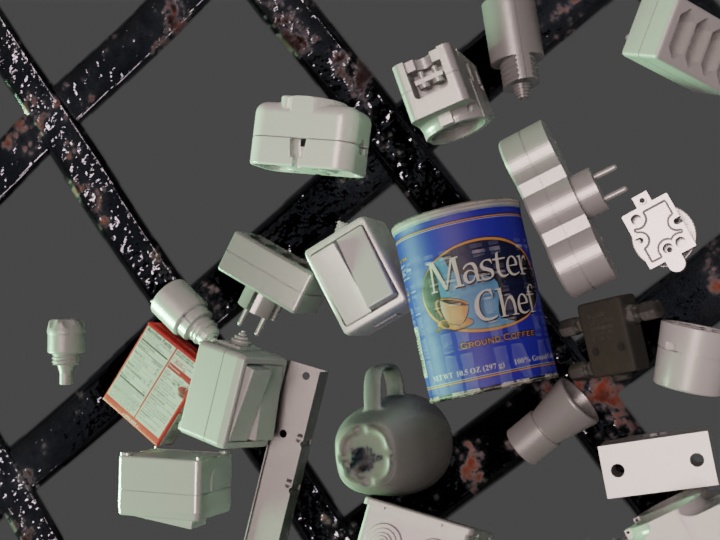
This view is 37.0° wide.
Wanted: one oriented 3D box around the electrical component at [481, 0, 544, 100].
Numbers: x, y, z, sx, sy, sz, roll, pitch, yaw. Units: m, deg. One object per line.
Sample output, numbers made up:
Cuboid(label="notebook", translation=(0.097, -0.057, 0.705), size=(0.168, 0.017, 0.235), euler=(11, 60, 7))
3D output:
Cuboid(label="electrical component", translation=(0.125, -0.177, 0.863), size=(0.043, 0.043, 0.081), euler=(-10, 83, 20))

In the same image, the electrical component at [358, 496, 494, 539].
Cuboid(label="electrical component", translation=(0.050, 0.215, 0.840), size=(0.100, 0.100, 0.048), euler=(12, 79, 21))

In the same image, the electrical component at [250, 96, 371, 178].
Cuboid(label="electrical component", translation=(-0.041, -0.114, 0.917), size=(0.095, 0.054, 0.059), euler=(6, 89, 21))

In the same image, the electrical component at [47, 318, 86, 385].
Cuboid(label="electrical component", translation=(-0.274, 0.076, 1.004), size=(0.035, 0.035, 0.061), euler=(0, 89, 21))

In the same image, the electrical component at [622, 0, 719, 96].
Cuboid(label="electrical component", translation=(0.233, -0.170, 0.812), size=(0.076, 0.083, 0.047), euler=(27, 98, 58))

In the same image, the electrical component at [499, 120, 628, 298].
Cuboid(label="electrical component", translation=(0.170, -0.055, 0.834), size=(0.074, 0.052, 0.138), euler=(-27, 78, 17))

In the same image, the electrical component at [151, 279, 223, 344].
Cuboid(label="electrical component", translation=(-0.151, 0.043, 0.956), size=(0.078, 0.040, 0.040), euler=(42, 101, 18))

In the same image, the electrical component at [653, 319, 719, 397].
Cuboid(label="electrical component", translation=(0.247, 0.065, 0.798), size=(0.055, 0.055, 0.047), euler=(12, 95, 21))

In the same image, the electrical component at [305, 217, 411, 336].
Cuboid(label="electrical component", translation=(0.000, 0.000, 0.891), size=(0.062, 0.061, 0.096), euler=(-31, 77, 16))

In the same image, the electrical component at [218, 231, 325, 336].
Cuboid(label="electrical component", translation=(-0.081, 0.019, 0.927), size=(0.083, 0.047, 0.075), euler=(29, 97, 20))

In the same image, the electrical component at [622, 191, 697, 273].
Cuboid(label="electrical component", translation=(0.227, -0.027, 0.810), size=(0.048, 0.055, 0.066), euler=(-30, 77, 17))

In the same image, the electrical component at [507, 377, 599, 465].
Cuboid(label="electrical component", translation=(0.147, 0.121, 0.839), size=(0.065, 0.044, 0.044), euler=(-44, 73, 18))

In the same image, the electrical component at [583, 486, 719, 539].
Cuboid(label="electrical component", translation=(0.196, 0.219, 0.780), size=(0.186, 0.105, 0.060), euler=(-31, 76, 16))

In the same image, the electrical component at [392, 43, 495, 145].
Cuboid(label="electrical component", translation=(0.069, -0.136, 0.857), size=(0.050, 0.089, 0.055), euler=(-22, 80, 18))

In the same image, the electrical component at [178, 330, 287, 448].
Cuboid(label="electrical component", translation=(-0.104, 0.101, 0.918), size=(0.061, 0.062, 0.096), euler=(15, 92, 34))

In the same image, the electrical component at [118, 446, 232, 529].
Cuboid(label="electrical component", translation=(-0.167, 0.189, 0.942), size=(0.096, 0.062, 0.061), euler=(0, 87, 21))
